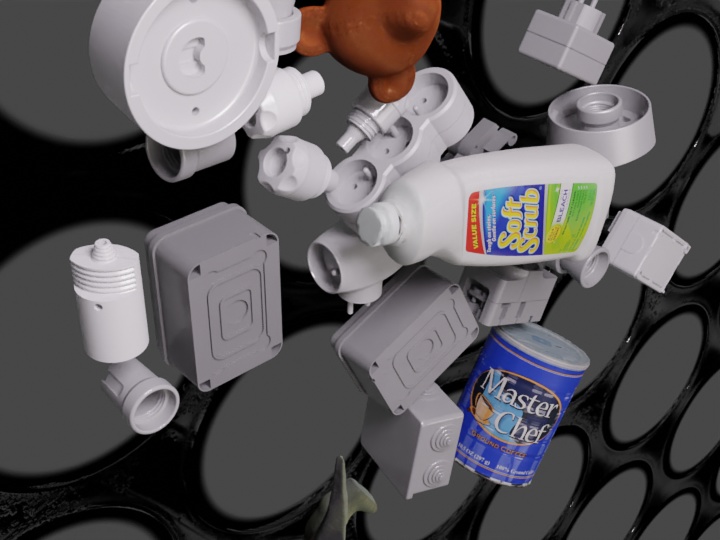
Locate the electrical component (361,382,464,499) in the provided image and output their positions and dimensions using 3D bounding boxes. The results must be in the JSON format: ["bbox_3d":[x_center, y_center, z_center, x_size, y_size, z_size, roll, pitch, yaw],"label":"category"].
[{"bbox_3d":[0.047,0.144,0.979,0.048,0.099,0.099,-8,123,-28],"label":"electrical component"}]

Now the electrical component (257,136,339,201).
[{"bbox_3d":[-0.041,-0.070,0.773,0.062,0.043,0.043,14,105,-52],"label":"electrical component"}]

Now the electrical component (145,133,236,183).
[{"bbox_3d":[-0.109,-0.081,0.696,0.046,0.040,0.040,-25,133,-41],"label":"electrical component"}]

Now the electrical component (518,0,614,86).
[{"bbox_3d":[0.183,-0.206,0.912,0.066,0.047,0.076,8,110,-49],"label":"electrical component"}]

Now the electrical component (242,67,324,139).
[{"bbox_3d":[-0.053,-0.117,0.727,0.062,0.043,0.043,-29,135,-32],"label":"electrical component"}]

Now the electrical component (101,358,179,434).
[{"bbox_3d":[-0.157,0.087,0.760,0.040,0.046,0.040,-27,134,-32],"label":"electrical component"}]

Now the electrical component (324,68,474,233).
[{"bbox_3d":[0.038,-0.083,0.840,0.138,0.052,0.073,-51,142,-6],"label":"electrical component"}]

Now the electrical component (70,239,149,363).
[{"bbox_3d":[-0.164,0.016,0.703,0.043,0.043,0.081,-26,133,-33],"label":"electrical component"}]

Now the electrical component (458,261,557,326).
[{"bbox_3d":[0.139,0.015,1.021,0.089,0.050,0.055,-2,118,-46],"label":"electrical component"}]

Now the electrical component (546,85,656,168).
[{"bbox_3d":[0.215,-0.124,0.969,0.099,0.099,0.064,-32,130,-27],"label":"electrical component"}]

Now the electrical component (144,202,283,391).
[{"bbox_3d":[-0.103,0.017,0.759,0.078,0.057,0.113,-26,133,-33],"label":"electrical component"}]

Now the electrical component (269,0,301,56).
[{"bbox_3d":[-0.059,-0.169,0.681,0.045,0.045,0.055,-21,131,-37],"label":"electrical component"}]

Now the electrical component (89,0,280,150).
[{"bbox_3d":[-0.109,-0.133,0.641,0.108,0.060,0.108,-27,134,-32],"label":"electrical component"}]

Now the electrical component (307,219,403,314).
[{"bbox_3d":[0.000,0.000,0.866,0.077,0.044,0.079,-24,132,-34],"label":"electrical component"}]

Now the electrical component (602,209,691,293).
[{"bbox_3d":[0.308,-0.020,1.167,0.096,0.061,0.061,22,99,-51],"label":"electrical component"}]

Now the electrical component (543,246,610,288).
[{"bbox_3d":[0.215,-0.013,1.078,0.045,0.055,0.045,-27,134,-32],"label":"electrical component"}]

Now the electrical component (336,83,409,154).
[{"bbox_3d":[0.006,-0.113,0.800,0.061,0.035,0.035,-48,142,-5],"label":"electrical component"}]

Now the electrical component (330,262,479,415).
[{"bbox_3d":[0.039,0.057,0.933,0.113,0.057,0.078,-44,134,-16],"label":"electrical component"}]
